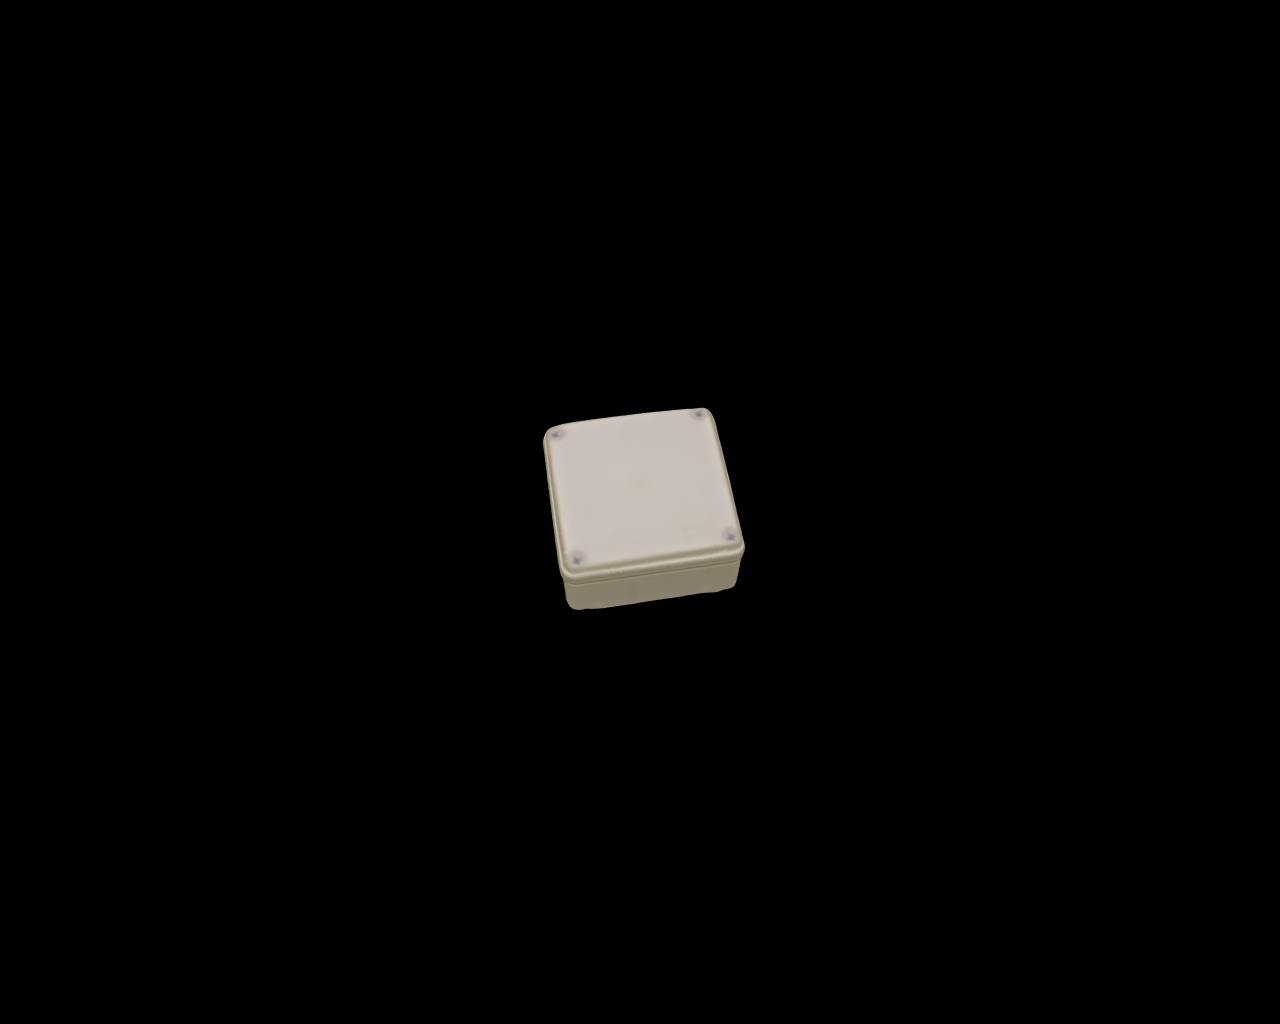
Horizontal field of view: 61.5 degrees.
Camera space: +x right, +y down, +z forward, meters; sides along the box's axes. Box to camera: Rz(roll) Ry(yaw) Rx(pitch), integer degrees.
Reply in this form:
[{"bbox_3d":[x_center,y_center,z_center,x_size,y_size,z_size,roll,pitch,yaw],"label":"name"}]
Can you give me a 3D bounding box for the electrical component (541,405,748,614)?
[{"bbox_3d":[0.001,-0.003,0.650,0.109,0.109,0.056,-7,-32,-5],"label":"electrical component"}]
